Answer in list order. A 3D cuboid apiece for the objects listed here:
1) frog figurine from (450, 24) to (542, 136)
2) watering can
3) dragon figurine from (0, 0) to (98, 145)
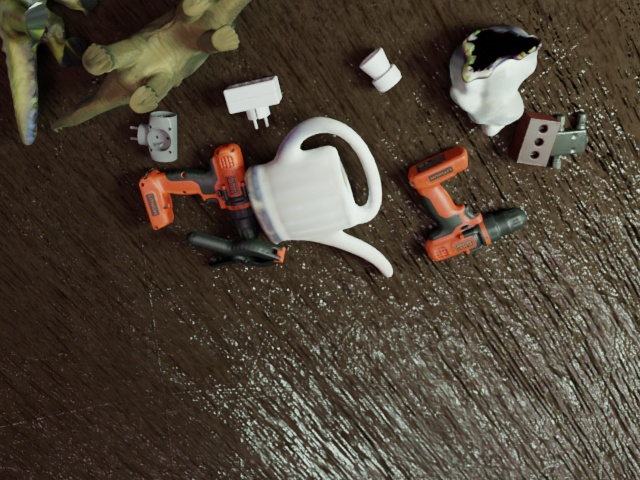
[{"bbox_3d":[0.272,-0.247,0.802,0.137,0.125,0.157,-40,149,0],"label":"frog figurine"},{"bbox_3d":[0.003,-0.045,0.894,0.224,0.106,0.340,-13,123,9],"label":"watering can"},{"bbox_3d":[-0.485,-0.372,0.782,0.243,0.123,0.404,33,111,7],"label":"dragon figurine"}]
